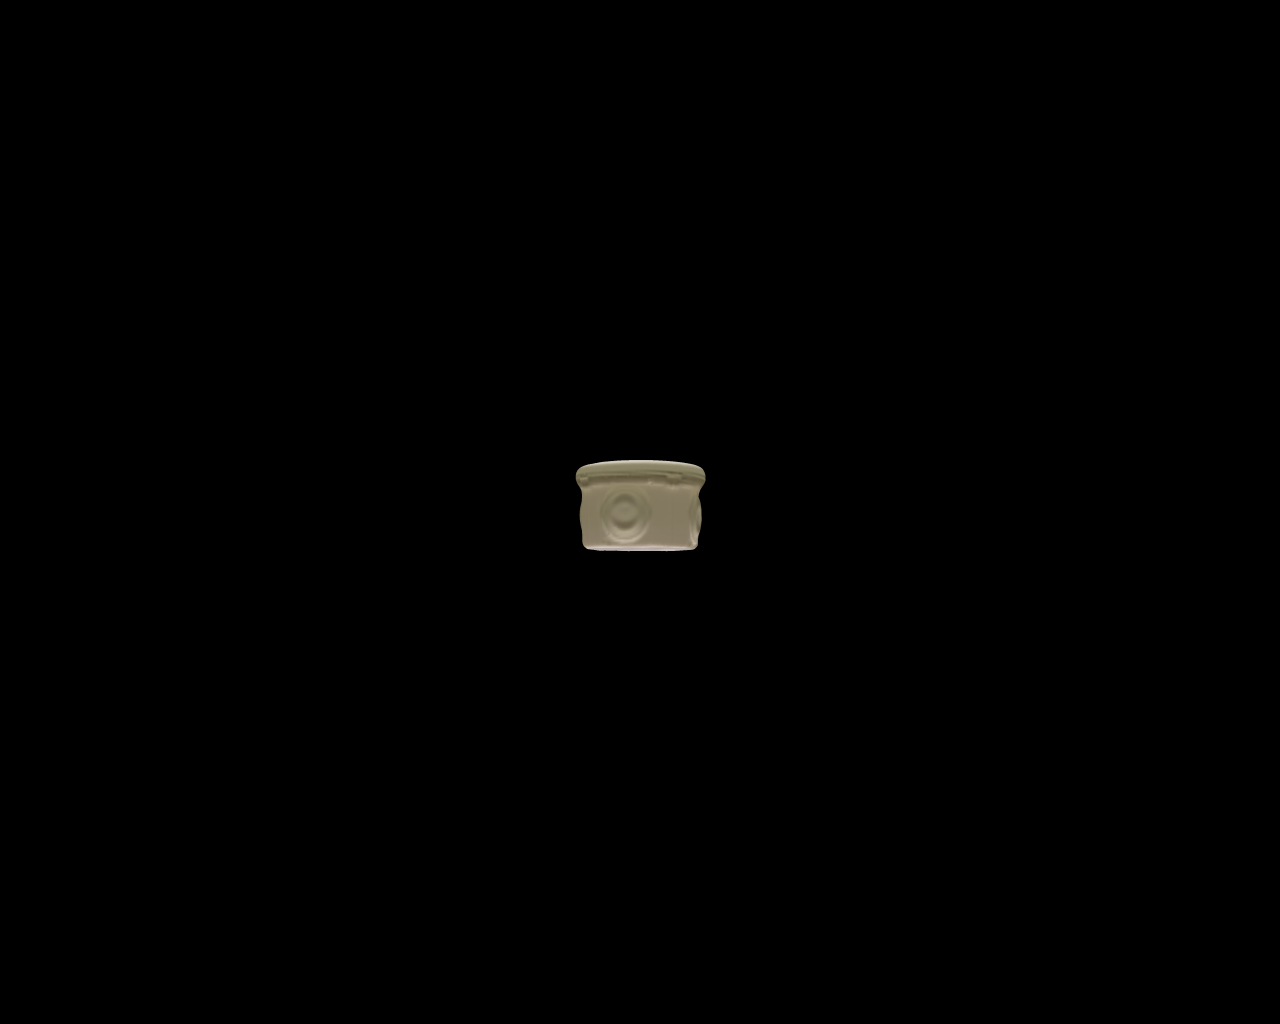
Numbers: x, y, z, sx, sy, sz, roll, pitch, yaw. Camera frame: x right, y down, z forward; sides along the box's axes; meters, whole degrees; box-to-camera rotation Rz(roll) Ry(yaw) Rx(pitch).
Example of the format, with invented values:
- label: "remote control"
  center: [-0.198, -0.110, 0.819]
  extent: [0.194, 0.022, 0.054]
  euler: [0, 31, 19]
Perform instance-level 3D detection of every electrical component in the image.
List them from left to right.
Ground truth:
- label: "electrical component"
  center: [0.001, -0.003, 0.650]
  extent: [0.080, 0.051, 0.080]
  euler: [0, -5, 0]
